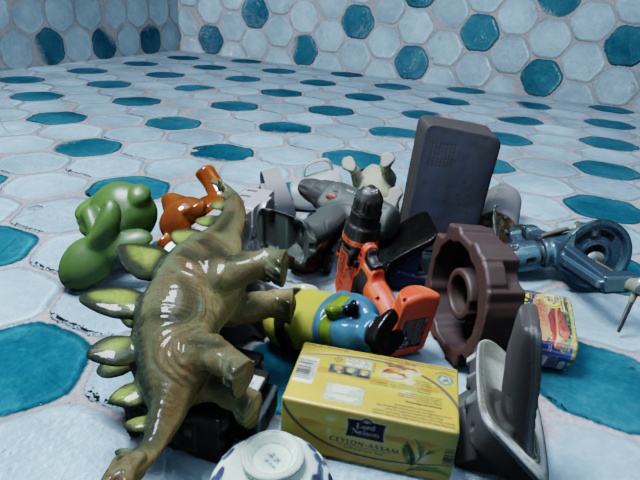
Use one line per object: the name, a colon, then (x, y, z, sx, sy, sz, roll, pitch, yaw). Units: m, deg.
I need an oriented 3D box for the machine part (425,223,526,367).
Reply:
machine part: (0.188, 0.067, 0.670, 0.056, 0.179, 0.179, 1, 26, -11)

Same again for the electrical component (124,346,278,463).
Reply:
electrical component: (-0.115, 0.163, 0.558, 0.134, 0.058, 0.115, 11, 29, 14)

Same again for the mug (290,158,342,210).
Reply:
mug: (-0.009, -0.107, 1.088, 0.107, 0.109, 0.081, -13, 32, -1)

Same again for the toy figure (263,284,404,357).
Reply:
toy figure: (0.008, 0.099, 0.642, 0.089, 0.082, 0.180, -14, 16, -43)

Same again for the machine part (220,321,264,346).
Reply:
machine part: (-0.120, 0.112, 0.687, 0.084, 0.039, 0.139, 26, 32, 28)

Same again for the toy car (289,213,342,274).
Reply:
toy car: (-0.002, -0.003, 0.926, 0.089, 0.053, 0.202, 8, 27, 17)

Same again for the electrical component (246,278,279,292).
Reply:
electrical component: (-0.065, 0.069, 0.750, 0.102, 0.045, 0.078, 18, -13, 37)

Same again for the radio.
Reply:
radio: (0.220, -0.092, 0.937, 0.131, 0.229, 0.073, 6, 28, -1)

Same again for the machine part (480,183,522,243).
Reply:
machine part: (0.343, -0.048, 1.030, 0.079, 0.079, 0.243, 13, 28, 19)

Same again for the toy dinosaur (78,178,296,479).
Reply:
toy dinosaur: (-0.129, 0.052, 0.576, 0.199, 0.104, 0.471, 5, 32, 7)

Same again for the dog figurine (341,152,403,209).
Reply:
dog figurine: (0.111, -0.077, 1.069, 0.121, 0.172, 0.190, 6, -8, 14)

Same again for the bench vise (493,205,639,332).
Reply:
bench vise: (0.393, 0.030, 0.827, 0.224, 0.128, 0.241, 1, 19, -7)

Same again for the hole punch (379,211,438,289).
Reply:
hole punch: (0.144, 0.029, 0.858, 0.116, 0.092, 0.142, -25, 26, 12)

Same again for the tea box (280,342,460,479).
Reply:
tea box: (0.053, 0.170, 0.550, 0.170, 0.068, 0.098, 10, 27, 11)

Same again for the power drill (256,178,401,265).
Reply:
power drill: (-0.005, -0.038, 0.866, 0.232, 0.085, 0.207, 21, 26, 35)

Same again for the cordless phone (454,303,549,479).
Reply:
cordless phone: (0.186, 0.127, 0.526, 0.089, 0.184, 0.146, 5, 26, 14)

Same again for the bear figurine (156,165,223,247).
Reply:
bear figurine: (-0.213, -0.049, 0.876, 0.132, 0.120, 0.196, 46, 15, 11)

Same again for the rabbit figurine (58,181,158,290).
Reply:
rabbit figurine: (-0.311, 0.002, 0.801, 0.159, 0.121, 0.170, -22, 35, 40)
